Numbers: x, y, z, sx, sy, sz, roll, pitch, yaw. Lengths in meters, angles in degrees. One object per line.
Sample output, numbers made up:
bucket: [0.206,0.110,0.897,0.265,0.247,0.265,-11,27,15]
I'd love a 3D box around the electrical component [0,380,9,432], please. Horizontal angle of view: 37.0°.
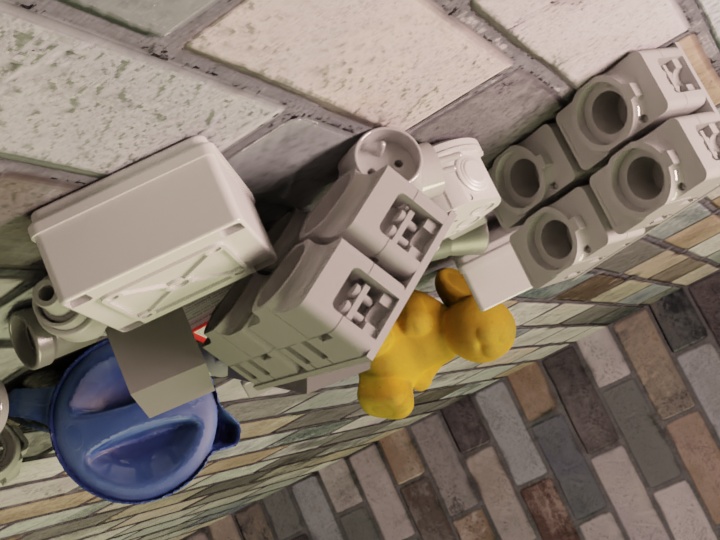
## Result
electrical component: [-0.282,0.095,0.740,0.078,0.058,0.057,-30,163,22]

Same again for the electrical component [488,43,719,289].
electrical component: [0.181,-0.072,0.813,0.060,0.105,0.186,-14,163,-39]

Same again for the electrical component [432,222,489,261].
electrical component: [0.074,-0.028,0.939,0.065,0.044,0.044,-14,164,-23]

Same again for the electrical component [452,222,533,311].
electrical component: [0.146,-0.015,1.015,0.109,0.056,0.108,-26,-173,5]

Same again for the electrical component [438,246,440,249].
electrical component: [0.014,-0.017,0.826,0.096,0.061,0.061,-17,165,-29]

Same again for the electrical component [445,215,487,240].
electrical component: [0.066,-0.042,0.867,0.078,0.040,0.040,-27,167,12]

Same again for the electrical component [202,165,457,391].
electrical component: [-0.030,0.008,0.686,0.105,0.060,0.186,-59,-165,-23]

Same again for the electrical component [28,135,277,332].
electrical component: [-0.113,-0.016,0.609,0.109,0.056,0.108,-25,167,1]

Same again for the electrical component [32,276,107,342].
electrical component: [-0.180,0.020,0.660,0.043,0.043,0.062,-25,165,2]

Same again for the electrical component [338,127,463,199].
electrical component: [0.029,-0.061,0.705,0.079,0.044,0.077,-18,161,-15]

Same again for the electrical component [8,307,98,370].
electrical component: [-0.201,0.040,0.709,0.046,0.040,0.040,-21,168,-39]

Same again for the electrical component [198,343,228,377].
electrical component: [-0.130,0.077,0.975,0.062,0.048,0.048,-25,169,37]

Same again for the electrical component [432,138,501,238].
electrical component: [0.057,-0.056,0.772,0.080,0.051,0.080,-23,167,-6]

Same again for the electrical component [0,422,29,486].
electrical component: [-0.319,0.157,0.909,0.078,0.058,0.057,-33,171,-30]

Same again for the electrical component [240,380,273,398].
electrical component: [-0.082,0.082,1.069,0.100,0.048,0.099,-23,167,-7]
